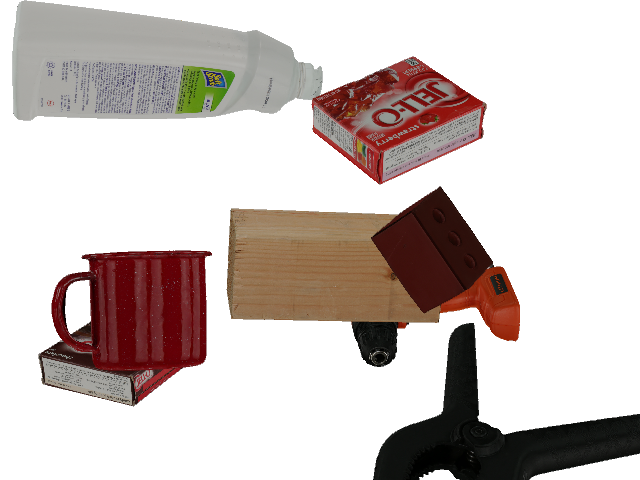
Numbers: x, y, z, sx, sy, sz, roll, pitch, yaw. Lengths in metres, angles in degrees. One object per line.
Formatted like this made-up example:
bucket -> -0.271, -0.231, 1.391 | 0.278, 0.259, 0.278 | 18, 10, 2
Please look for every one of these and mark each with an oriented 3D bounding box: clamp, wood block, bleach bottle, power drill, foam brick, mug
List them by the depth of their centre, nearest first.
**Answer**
clamp -> 0.096, 0.129, 0.686 | 0.209, 0.036, 0.165 | -26, 39, -32
mug -> -0.133, 0.050, 0.759 | 0.117, 0.081, 0.093 | 0, -3, -34
foam brick -> 0.090, 0.008, 0.856 | 0.051, 0.078, 0.052 | -33, 3, 40
bleach bottle -> -0.125, -0.138, 0.890 | 0.250, 0.068, 0.103 | 4, -33, -13
wood block -> 0.013, 0.025, 1.065 | 0.206, 0.091, 0.090 | 2, 17, -9
power drill -> 0.127, 0.082, 1.213 | 0.187, 0.057, 0.184 | -1, 28, -1

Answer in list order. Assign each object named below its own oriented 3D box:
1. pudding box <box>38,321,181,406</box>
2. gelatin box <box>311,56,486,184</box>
pudding box -> -0.206, 0.120, 1.057 | 0.114, 0.039, 0.089 | 7, 20, 24
gelatin box -> 0.050, -0.080, 0.690 | 0.089, 0.030, 0.073 | -26, 47, -25
